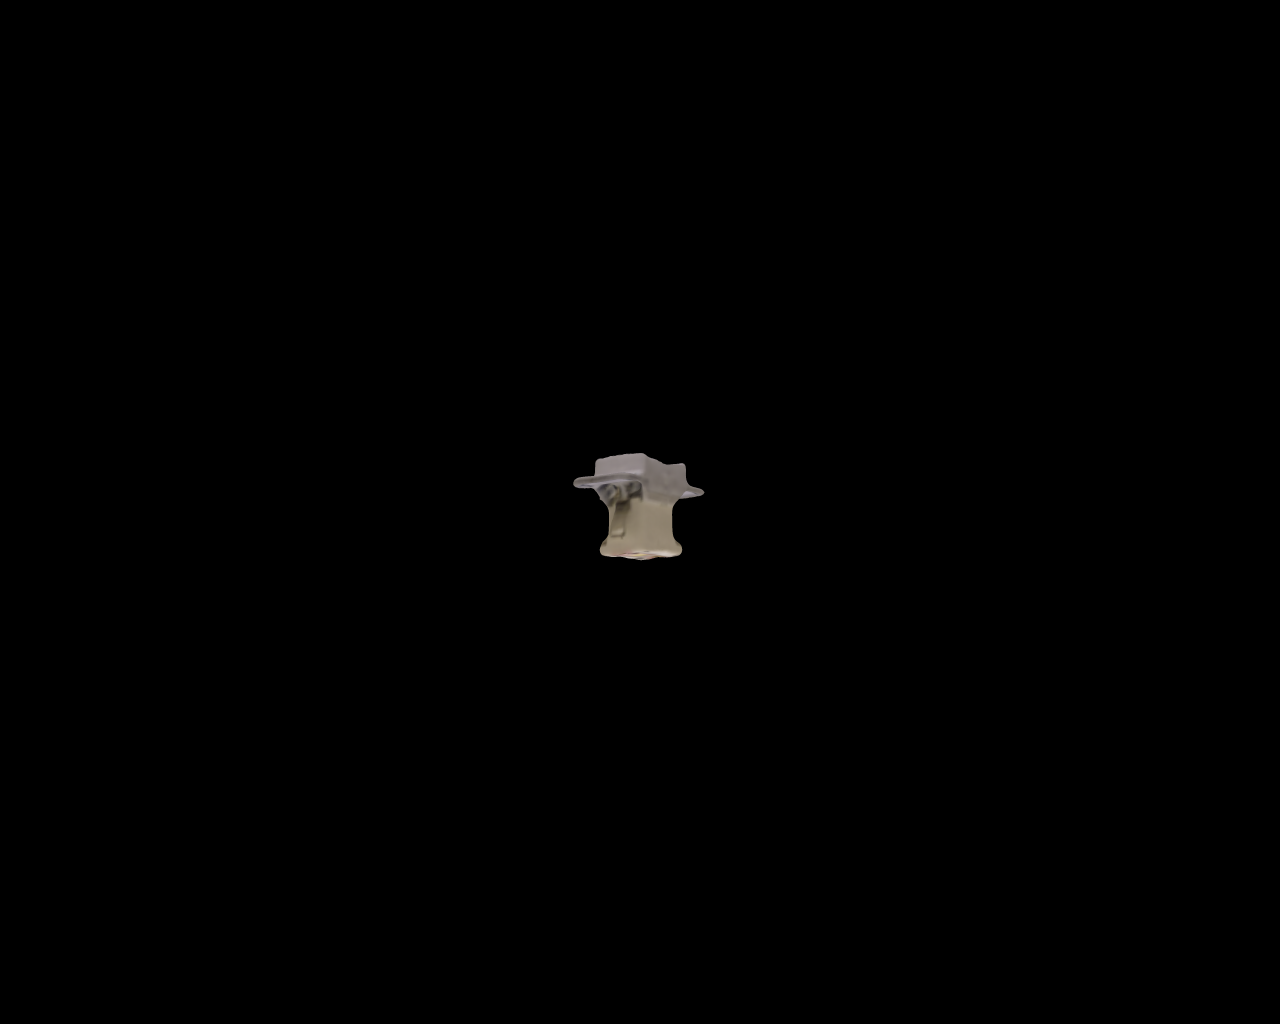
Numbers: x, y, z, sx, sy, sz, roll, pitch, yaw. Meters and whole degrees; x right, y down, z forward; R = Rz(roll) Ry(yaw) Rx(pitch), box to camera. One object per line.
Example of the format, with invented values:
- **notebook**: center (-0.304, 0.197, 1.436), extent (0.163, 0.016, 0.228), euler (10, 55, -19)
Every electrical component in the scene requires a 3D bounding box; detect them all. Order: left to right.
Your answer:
- **electrical component**: center (0.001, -0.003, 0.650), extent (0.042, 0.063, 0.081), euler (-7, -11, 39)
